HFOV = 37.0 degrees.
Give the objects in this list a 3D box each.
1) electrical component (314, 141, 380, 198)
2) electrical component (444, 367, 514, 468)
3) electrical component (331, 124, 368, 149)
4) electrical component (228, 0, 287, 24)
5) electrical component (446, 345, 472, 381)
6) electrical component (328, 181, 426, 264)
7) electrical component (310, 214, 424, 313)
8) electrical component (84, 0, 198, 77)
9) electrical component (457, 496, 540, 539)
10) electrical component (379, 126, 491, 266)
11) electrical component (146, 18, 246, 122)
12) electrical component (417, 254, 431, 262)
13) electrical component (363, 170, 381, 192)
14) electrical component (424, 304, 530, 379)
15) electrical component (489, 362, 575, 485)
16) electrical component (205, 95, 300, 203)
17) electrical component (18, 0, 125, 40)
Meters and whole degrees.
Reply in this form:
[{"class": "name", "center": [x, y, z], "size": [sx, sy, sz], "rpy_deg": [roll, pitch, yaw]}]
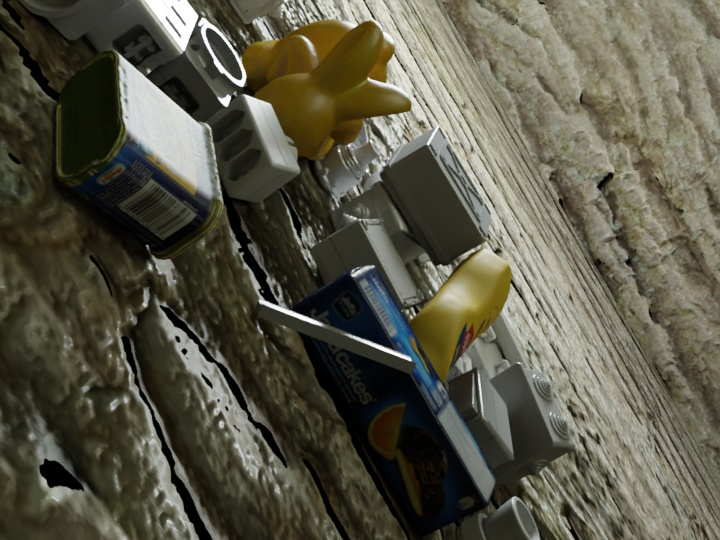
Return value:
[{"class": "electrical component", "center": [-0.010, -0.102, 1.040], "size": [0.048, 0.062, 0.048], "rpy_deg": [52, 18, -26]}, {"class": "electrical component", "center": [0.092, 0.131, 0.952], "size": [0.061, 0.062, 0.096], "rpy_deg": [54, 18, -22]}, {"class": "electrical component", "center": [-0.025, -0.157, 1.086], "size": [0.099, 0.064, 0.099], "rpy_deg": [52, 18, -25]}, {"class": "electrical component", "center": [-0.105, -0.296, 1.085], "size": [0.096, 0.062, 0.061], "rpy_deg": [55, 17, -16]}, {"class": "electrical component", "center": [0.083, 0.087, 1.033], "size": [0.066, 0.048, 0.055], "rpy_deg": [48, 28, -37]}, {"class": "electrical component", "center": [0.018, -0.038, 1.018], "size": [0.096, 0.062, 0.061], "rpy_deg": [20, 43, -65]}, {"class": "electrical component", "center": [0.000, 0.000, 0.902], "size": [0.096, 0.061, 0.062], "rpy_deg": [62, 17, 6]}, {"class": "electrical component", "center": [-0.156, -0.177, 0.759], "size": [0.055, 0.050, 0.089], "rpy_deg": [53, 17, -25]}, {"class": "electrical component", "center": [0.113, 0.218, 0.883], "size": [0.045, 0.055, 0.045], "rpy_deg": [52, 18, -25]}, {"class": "electrical component", "center": [0.075, -0.072, 1.026], "size": [0.108, 0.056, 0.108], "rpy_deg": [58, 17, -10]}, {"class": "electrical component", "center": [-0.122, -0.144, 0.793], "size": [0.050, 0.056, 0.089], "rpy_deg": [53, 18, -23]}, {"class": "electrical component", "center": [0.078, -0.035, 1.223], "size": [0.043, 0.043, 0.062], "rpy_deg": [57, 16, -10]}, {"class": "electrical component", "center": [0.030, -0.074, 1.128], "size": [0.055, 0.055, 0.047], "rpy_deg": [52, 15, -27]}, {"class": "electrical component", "center": [0.118, 0.078, 1.112], "size": [0.063, 0.079, 0.121], "rpy_deg": [-2, 62, -47]}, {"class": "electrical component", "center": [0.145, 0.148, 1.021], "size": [0.048, 0.100, 0.099], "rpy_deg": [18, 43, -48]}, {"class": "electrical component", "center": [-0.075, -0.091, 0.841], "size": [0.077, 0.047, 0.065], "rpy_deg": [9, 53, -59]}, {"class": "electrical component", "center": [-0.194, -0.197, 0.679], "size": [0.089, 0.050, 0.055], "rpy_deg": [47, 21, -38]}]
